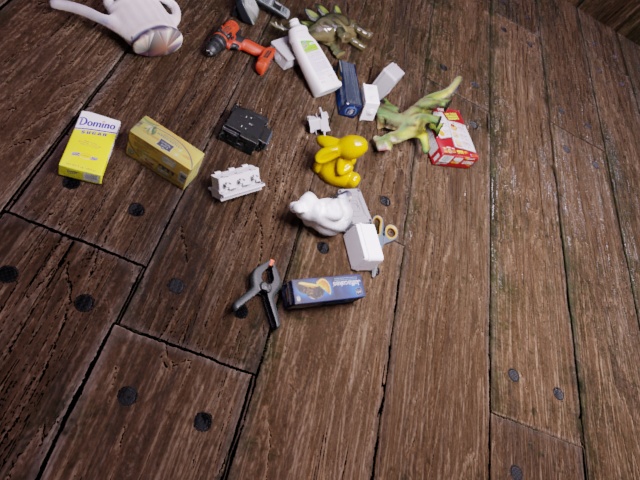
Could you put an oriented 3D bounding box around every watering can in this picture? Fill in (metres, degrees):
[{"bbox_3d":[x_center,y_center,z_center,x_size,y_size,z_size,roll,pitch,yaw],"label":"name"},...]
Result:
[{"bbox_3d":[-0.529,-0.603,1.422,0.352,0.226,0.102,-27,-14,-37],"label":"watering can"}]

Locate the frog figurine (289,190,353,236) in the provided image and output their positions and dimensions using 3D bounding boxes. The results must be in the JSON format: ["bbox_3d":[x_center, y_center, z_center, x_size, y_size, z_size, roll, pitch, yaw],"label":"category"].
[{"bbox_3d":[0.004,-0.067,1.327,0.137,0.122,0.160,-6,3,38],"label":"frog figurine"}]

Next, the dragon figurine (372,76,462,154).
[{"bbox_3d":[0.295,-0.424,1.695,0.244,0.418,0.119,20,-30,18],"label":"dragon figurine"}]
